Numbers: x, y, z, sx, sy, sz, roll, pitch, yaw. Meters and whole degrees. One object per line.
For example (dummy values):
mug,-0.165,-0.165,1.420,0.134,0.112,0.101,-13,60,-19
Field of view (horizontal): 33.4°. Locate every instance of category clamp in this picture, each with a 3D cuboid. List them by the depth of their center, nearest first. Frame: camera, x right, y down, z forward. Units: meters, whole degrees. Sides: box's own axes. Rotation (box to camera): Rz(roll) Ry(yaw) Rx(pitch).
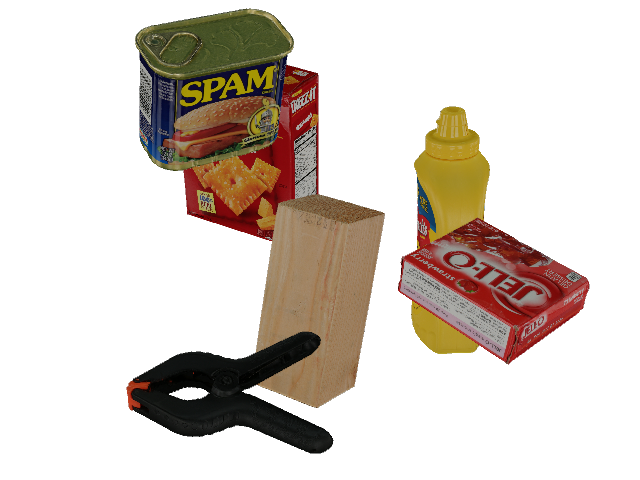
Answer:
clamp,-0.072,0.119,0.893,0.171,0.039,0.120,7,38,-2

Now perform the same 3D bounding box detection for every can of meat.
can of meat,-0.074,-0.101,0.725,0.102,0.084,0.057,-16,49,-25

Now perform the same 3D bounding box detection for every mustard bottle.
mustard bottle,0.103,-0.013,0.845,0.058,0.192,0.096,-2,26,0

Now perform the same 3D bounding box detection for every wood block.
wood block,-0.004,0.063,1.168,0.090,0.206,0.090,17,17,26

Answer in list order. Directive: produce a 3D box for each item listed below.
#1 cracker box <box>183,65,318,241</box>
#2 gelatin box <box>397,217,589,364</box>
cracker box,-0.088,-0.112,1.292,0.164,0.214,0.072,18,39,25
gelatin box,0.104,0.027,0.643,0.073,0.030,0.089,-26,45,-37
